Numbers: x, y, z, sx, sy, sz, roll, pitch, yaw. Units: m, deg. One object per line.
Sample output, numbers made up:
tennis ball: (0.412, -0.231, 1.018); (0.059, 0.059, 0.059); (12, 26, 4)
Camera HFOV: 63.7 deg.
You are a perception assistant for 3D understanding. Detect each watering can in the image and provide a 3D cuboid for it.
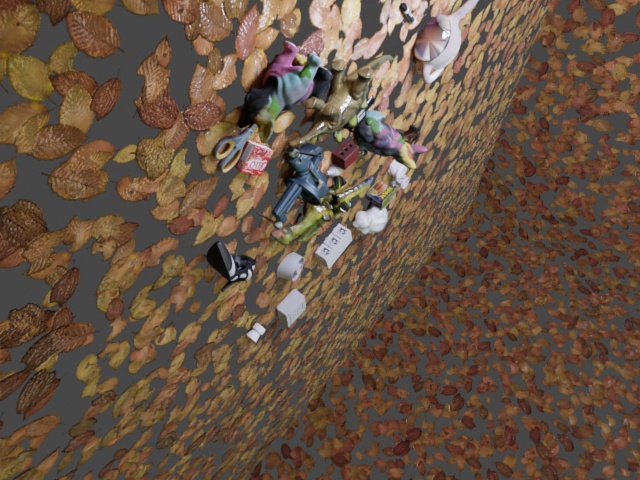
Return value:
watering can: (0.421, -0.689, 1.708); (0.225, 0.105, 0.343); (-9, 129, -61)

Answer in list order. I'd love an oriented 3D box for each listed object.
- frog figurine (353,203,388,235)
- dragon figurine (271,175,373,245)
frog figurine: (0.205, -0.081, 2.081); (0.135, 0.123, 0.161); (-44, 176, 22)
dragon figurine: (0.005, -0.085, 1.679); (0.415, 0.123, 0.238); (-26, 166, -46)
